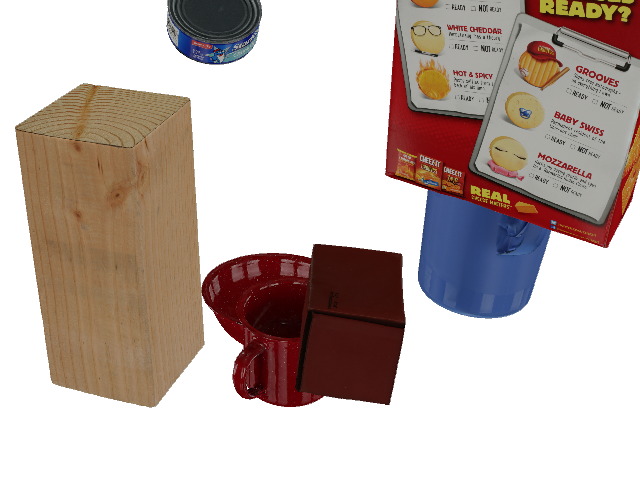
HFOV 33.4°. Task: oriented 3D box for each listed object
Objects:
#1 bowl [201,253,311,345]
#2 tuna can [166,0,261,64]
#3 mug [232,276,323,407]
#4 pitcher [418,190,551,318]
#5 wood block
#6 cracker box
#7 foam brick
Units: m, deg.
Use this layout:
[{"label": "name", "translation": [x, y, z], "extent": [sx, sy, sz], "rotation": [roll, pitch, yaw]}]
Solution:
[{"label": "bowl", "translation": [-0.046, 0.074, 1.132], "extent": [0.162, 0.055, 0.162], "rotation": [3, 28, -2]}, {"label": "tuna can", "translation": [-0.098, -0.203, 0.977], "extent": [0.086, 0.086, 0.034], "rotation": [0, -32, -11]}, {"label": "mug", "translation": [-0.033, 0.096, 0.924], "extent": [0.093, 0.081, 0.117], "rotation": [22, 38, 28]}, {"label": "pitcher", "translation": [0.159, -0.051, 0.943], "extent": [0.145, 0.243, 0.149], "rotation": [22, 32, 26]}, {"label": "wood block", "translation": [-0.145, 0.004, 0.765], "extent": [0.090, 0.206, 0.090], "rotation": [10, 31, 18]}, {"label": "cracker box", "translation": [0.133, -0.116, 0.676], "extent": [0.164, 0.214, 0.072], "rotation": [20, 45, 21]}, {"label": "foam brick", "translation": [0.016, 0.043, 0.581], "extent": [0.053, 0.051, 0.078], "rotation": [8, 27, 0]}]
